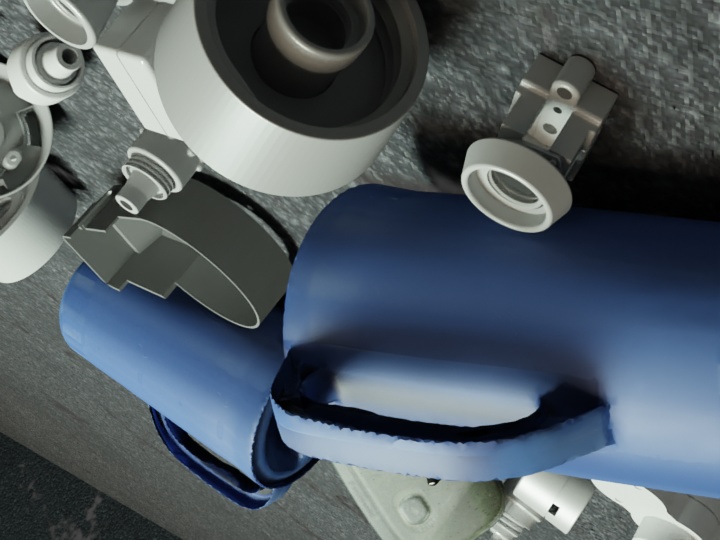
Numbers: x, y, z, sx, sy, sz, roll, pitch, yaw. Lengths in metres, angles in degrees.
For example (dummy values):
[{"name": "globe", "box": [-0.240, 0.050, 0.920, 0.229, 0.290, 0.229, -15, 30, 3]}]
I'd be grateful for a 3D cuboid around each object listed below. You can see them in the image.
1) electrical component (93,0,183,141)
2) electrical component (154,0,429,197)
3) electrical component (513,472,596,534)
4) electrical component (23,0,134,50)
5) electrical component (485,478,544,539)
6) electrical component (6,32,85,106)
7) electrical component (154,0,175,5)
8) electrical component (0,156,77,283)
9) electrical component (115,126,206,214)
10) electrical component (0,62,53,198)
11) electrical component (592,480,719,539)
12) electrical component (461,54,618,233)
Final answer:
[{"name": "electrical component", "box": [-0.088, -0.104, 0.570, 0.077, 0.047, 0.065, 20, 154, 30]}, {"name": "electrical component", "box": [-0.024, -0.091, 0.436, 0.108, 0.108, 0.060, 37, 152, -8]}, {"name": "electrical component", "box": [0.143, 0.153, 0.773, 0.047, 0.055, 0.055, 32, 158, 15]}, {"name": "electrical component", "box": [-0.135, -0.146, 0.540, 0.045, 0.055, 0.045, 29, 157, 13]}, {"name": "electrical component", "box": [0.124, 0.183, 0.836, 0.040, 0.078, 0.040, 37, 173, 5]}, {"name": "electrical component", "box": [-0.193, -0.128, 0.673, 0.043, 0.043, 0.062, 45, 154, -25]}, {"name": "electrical component", "box": [-0.076, -0.138, 0.502, 0.061, 0.035, 0.035, 21, 155, 23]}, {"name": "electrical component", "box": [-0.289, -0.040, 0.909, 0.108, 0.108, 0.060, 11, 155, 44]}, {"name": "electrical component", "box": [-0.132, -0.065, 0.693, 0.048, 0.062, 0.048, 29, 158, 13]}, {"name": "electrical component", "box": [-0.279, -0.099, 0.786, 0.099, 0.099, 0.064, 41, 163, -16]}, {"name": "electrical component", "box": [0.201, 0.168, 0.697, 0.138, 0.073, 0.052, 42, 157, -19]}, {"name": "electrical component", "box": [0.073, -0.050, 0.448, 0.048, 0.055, 0.066, 30, 158, 10]}]
